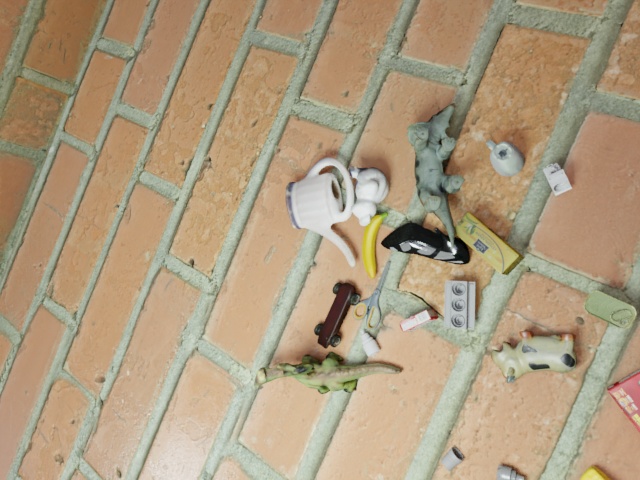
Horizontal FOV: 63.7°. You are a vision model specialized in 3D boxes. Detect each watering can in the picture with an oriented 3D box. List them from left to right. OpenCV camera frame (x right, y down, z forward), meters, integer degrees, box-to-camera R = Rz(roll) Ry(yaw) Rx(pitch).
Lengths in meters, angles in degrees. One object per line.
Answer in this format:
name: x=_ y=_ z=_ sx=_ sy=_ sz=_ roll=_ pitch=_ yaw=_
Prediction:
watering can: x=0.005 y=-0.079 z=1.574 sx=0.223 sy=0.103 sz=0.351 roll=-11 pitch=76 yaw=27

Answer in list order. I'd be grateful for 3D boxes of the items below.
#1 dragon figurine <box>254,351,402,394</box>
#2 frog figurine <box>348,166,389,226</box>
dragon figurine: x=-0.003 y=0.370 z=1.429 sx=0.408 sy=0.241 sz=0.124 roll=-14 pitch=72 yaw=28
frog figurine: x=0.145 y=-0.126 z=1.486 sx=0.123 sy=0.134 sz=0.163 roll=-7 pitch=56 yaw=-1
